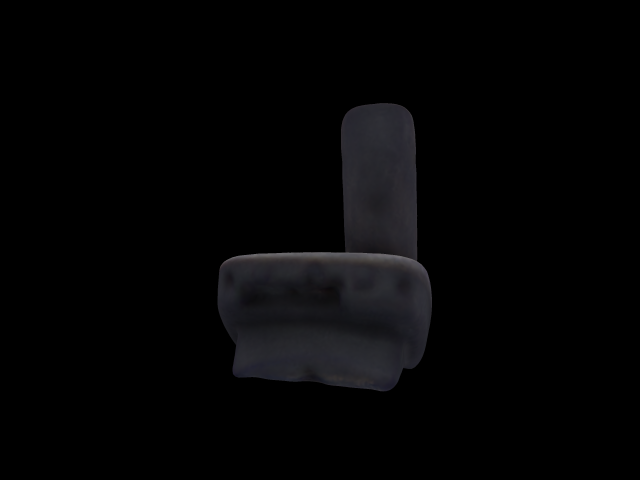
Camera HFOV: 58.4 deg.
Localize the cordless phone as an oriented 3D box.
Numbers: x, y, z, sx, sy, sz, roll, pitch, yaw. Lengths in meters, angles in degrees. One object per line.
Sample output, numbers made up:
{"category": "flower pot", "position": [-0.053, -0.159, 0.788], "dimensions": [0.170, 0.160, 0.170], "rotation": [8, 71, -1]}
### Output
{"category": "cordless phone", "position": [0.004, 0.001, 0.400], "dimensions": [0.147, 0.185, 0.094], "rotation": [0, 0, 8]}
